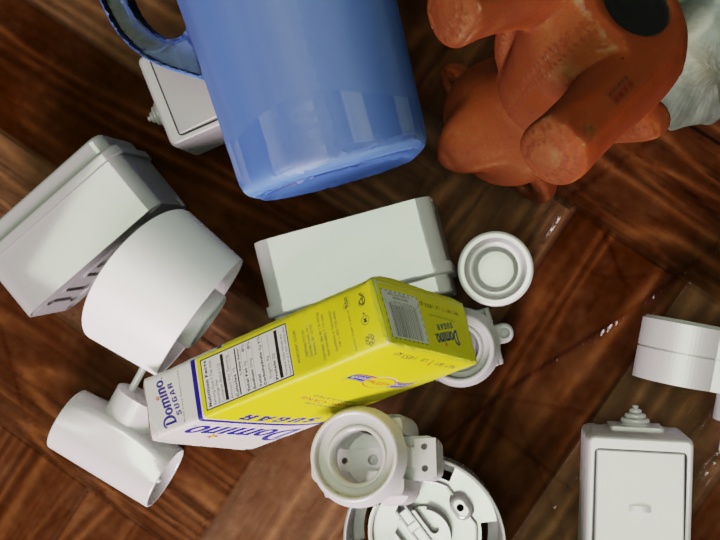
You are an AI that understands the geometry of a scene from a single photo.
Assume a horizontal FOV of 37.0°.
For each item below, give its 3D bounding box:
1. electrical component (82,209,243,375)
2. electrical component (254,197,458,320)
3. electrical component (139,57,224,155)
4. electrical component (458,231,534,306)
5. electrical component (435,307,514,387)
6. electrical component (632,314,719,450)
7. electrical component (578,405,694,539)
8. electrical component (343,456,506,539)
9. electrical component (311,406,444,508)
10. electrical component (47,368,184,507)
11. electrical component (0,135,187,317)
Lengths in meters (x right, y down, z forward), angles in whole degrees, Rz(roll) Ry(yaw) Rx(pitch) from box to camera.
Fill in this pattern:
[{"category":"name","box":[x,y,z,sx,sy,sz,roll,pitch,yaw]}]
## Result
[{"category":"electrical component","box":[-0.120,0.015,0.668,0.064,0.099,0.099,36,94,0]},{"category":"electrical component","box":[0.000,0.000,0.662,0.113,0.078,0.057,-15,85,7]},{"category":"electrical component","box":[-0.095,-0.116,0.683,0.096,0.061,0.061,-22,87,7]},{"category":"electrical component","box":[0.084,-0.001,0.661,0.045,0.055,0.045,0,90,8]},{"category":"electrical component","box":[0.062,0.047,0.664,0.066,0.055,0.048,-15,88,7]},{"category":"electrical component","box":[0.233,0.075,0.642,0.138,0.052,0.073,10,91,8]},{"category":"electrical component","box":[0.165,0.130,0.647,0.062,0.061,0.096,2,90,8]},{"category":"electrical component","box":[0.040,0.163,0.661,0.099,0.064,0.099,0,89,8]},{"category":"electrical component","box":[0.005,0.111,0.631,0.078,0.057,0.058,-5,76,16]},{"category":"electrical component","box":[-0.150,0.100,0.698,0.077,0.043,0.079,29,93,7]},{"category":"electrical component","box":[-0.177,-0.028,0.686,0.113,0.078,0.057,-40,88,6]}]
